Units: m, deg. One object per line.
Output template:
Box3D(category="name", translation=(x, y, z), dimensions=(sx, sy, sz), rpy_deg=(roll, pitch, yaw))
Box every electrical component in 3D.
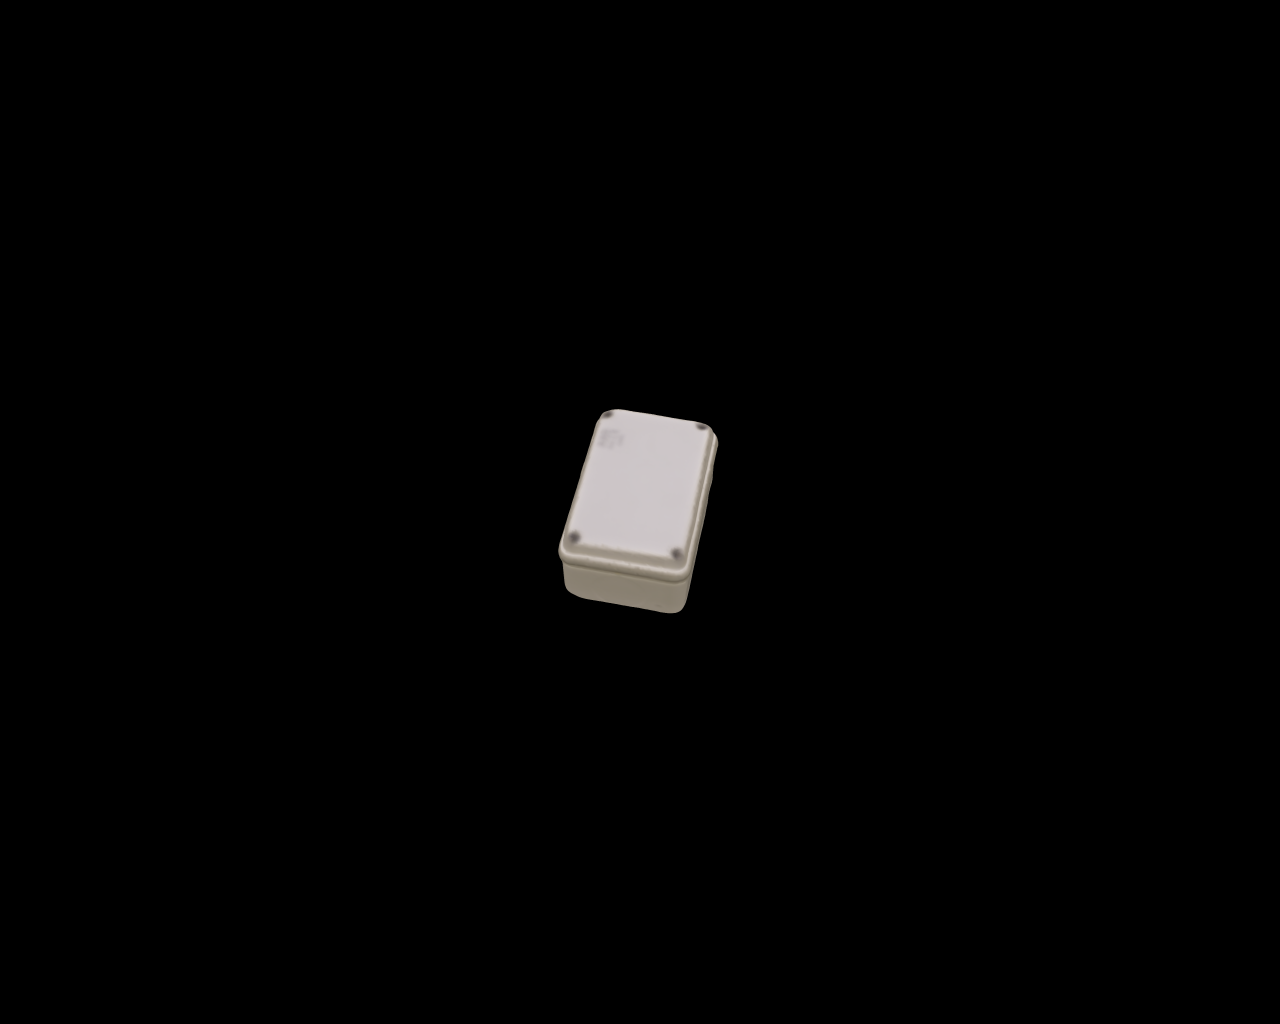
Box3D(category="electrical component", translation=(0.001, -0.003, 0.650), dimensions=(0.078, 0.113, 0.057), rpy_deg=(9, -36, 7))
